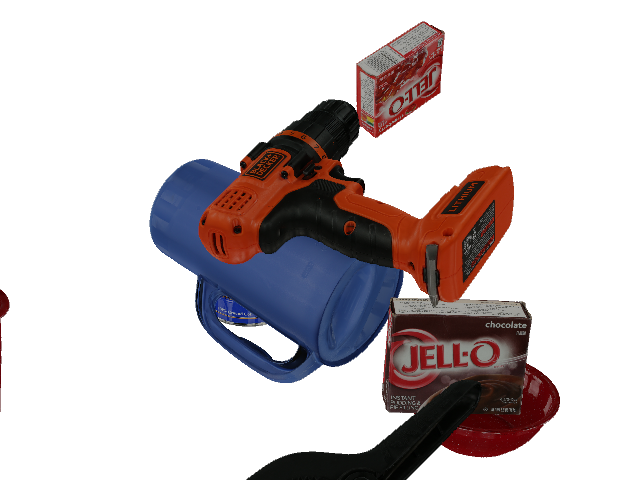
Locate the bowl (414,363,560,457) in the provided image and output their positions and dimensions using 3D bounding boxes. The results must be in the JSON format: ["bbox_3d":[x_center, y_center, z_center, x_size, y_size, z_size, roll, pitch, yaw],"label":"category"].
[{"bbox_3d":[0.160,0.173,1.092,0.162,0.055,0.162,2,24,-1],"label":"bowl"}]

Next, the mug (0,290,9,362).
[{"bbox_3d":[-0.243,0.077,0.634,0.093,0.081,0.117,20,24,36],"label":"mug"}]

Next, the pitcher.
[{"bbox_3d":[-0.055,0.020,1.038,0.243,0.145,0.148,28,30,29],"label":"pitcher"}]

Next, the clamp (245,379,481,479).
[{"bbox_3d":[0.028,0.149,0.632,0.210,0.036,0.164,-7,30,-2],"label":"clamp"}]

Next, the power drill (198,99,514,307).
[{"bbox_3d":[0.034,-0.033,0.743,0.188,0.057,0.184,13,43,28],"label":"power drill"}]

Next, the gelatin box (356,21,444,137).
[{"bbox_3d":[0.073,-0.146,0.967,0.089,0.073,0.030,-36,58,-25],"label":"gelatin box"}]

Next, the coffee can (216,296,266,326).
[{"bbox_3d":[-0.088,0.019,1.302,0.103,0.140,0.103,2,25,-1],"label":"coffee can"}]

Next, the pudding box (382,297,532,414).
[{"bbox_3d":[0.109,0.094,0.865,0.113,0.090,0.039,0,24,-3],"label":"pudding box"}]
